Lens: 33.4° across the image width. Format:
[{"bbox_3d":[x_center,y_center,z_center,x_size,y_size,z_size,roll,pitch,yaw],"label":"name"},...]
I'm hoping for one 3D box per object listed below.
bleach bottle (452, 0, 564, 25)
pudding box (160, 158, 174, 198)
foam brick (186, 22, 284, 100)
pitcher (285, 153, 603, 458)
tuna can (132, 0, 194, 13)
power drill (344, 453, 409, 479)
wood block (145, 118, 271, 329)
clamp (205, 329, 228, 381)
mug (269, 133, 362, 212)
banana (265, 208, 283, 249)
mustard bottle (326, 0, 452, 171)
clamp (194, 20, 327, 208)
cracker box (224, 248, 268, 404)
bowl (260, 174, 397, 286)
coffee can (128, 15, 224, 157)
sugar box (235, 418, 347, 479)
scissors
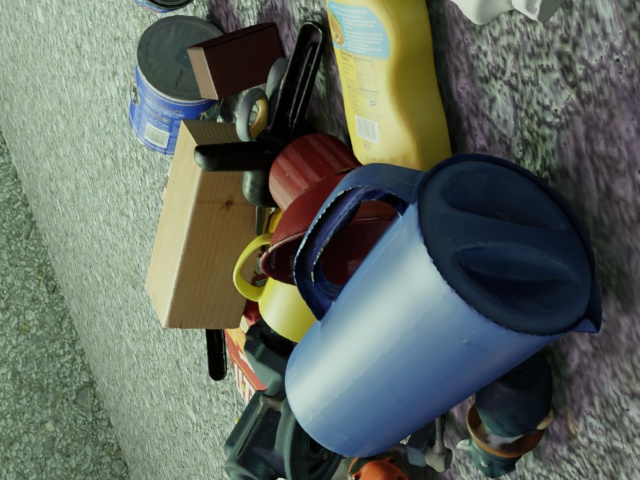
[{"bbox_3d":[0.044,-0.199,0.672,0.251,0.067,0.103,38,129,27],"label":"bleach bottle"},{"bbox_3d":[-0.129,-0.074,1.222,0.039,0.090,0.114,63,158,7],"label":"pudding box"},{"bbox_3d":[-0.079,-0.172,1.023,0.053,0.078,0.051,22,132,64],"label":"foam brick"},{"bbox_3d":[0.061,0.053,0.742,0.243,0.144,0.149,-50,56,48],"label":"pitcher"},{"bbox_3d":[-0.161,-0.278,1.098,0.034,0.086,0.086,13,123,62],"label":"tuna can"},{"bbox_3d":[0.084,0.316,1.136,0.187,0.057,0.184,65,172,-3],"label":"power drill"},{"bbox_3d":[-0.116,-0.014,1.139,0.090,0.090,0.206,55,135,52],"label":"wood block"},{"bbox_3d":[-0.140,0.082,1.373,0.120,0.039,0.171,87,178,-51],"label":"clamp"},{"bbox_3d":[0.010,-0.034,0.943,0.082,0.093,0.117,51,168,47],"label":"mug"},{"bbox_3d":[-0.023,-0.009,1.116,0.069,0.037,0.198,36,160,-3],"label":"banana"},{"bbox_3d":[0.045,-0.146,0.779,0.096,0.058,0.191,32,140,56],"label":"mustard bottle"},{"bbox_3d":[-0.035,-0.095,0.974,0.036,0.164,0.210,34,170,19],"label":"clamp"},{"bbox_3d":[-0.065,0.126,1.283,0.164,0.072,0.214,45,150,54],"label":"cracker box"},{"bbox_3d":[0.030,-0.011,0.846,0.162,0.162,0.055,123,143,-65],"label":"bowl"},{"bbox_3d":[-0.155,-0.166,1.172,0.103,0.102,0.140,62,159,13],"label":"coffee can"},{"bbox_3d":[-0.024,0.260,1.304,0.176,0.093,0.048,35,143,53],"label":"sugar box"},{"bbox_3d":[-0.061,-0.076,1.022,0.016,0.096,0.202,25,119,19],"label":"scissors"}]
